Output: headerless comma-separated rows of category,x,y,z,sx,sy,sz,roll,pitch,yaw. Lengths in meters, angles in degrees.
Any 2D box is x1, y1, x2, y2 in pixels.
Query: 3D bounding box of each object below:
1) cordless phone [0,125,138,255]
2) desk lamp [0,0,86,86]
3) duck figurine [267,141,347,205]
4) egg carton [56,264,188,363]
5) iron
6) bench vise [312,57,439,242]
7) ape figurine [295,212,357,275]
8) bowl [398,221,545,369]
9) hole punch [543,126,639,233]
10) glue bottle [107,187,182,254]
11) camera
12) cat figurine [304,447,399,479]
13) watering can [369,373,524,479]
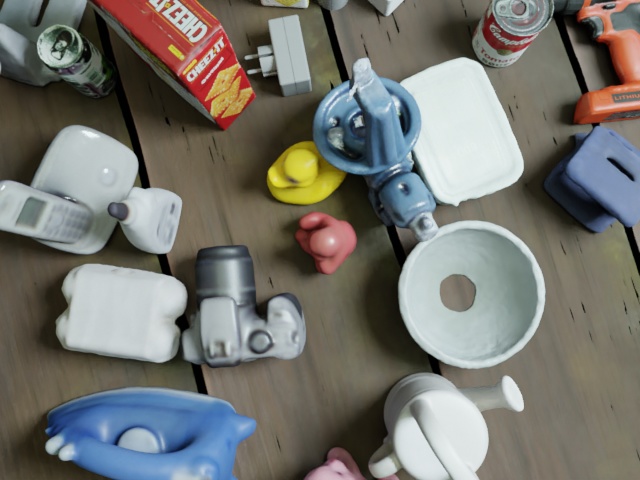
cordless phone,-0.289,-0.062,0.638,0.094,0.185,0.148,20,87,3
desk lamp,-0.380,-0.244,0.637,0.118,0.213,0.203,16,87,2
duck figurine,-0.016,-0.086,0.685,0.104,0.086,0.077,-20,86,0
egg carton,-0.236,0.086,0.686,0.150,0.069,0.107,7,87,1
iron,-0.210,0.235,0.641,0.258,0.141,0.119,9,87,2
bench vise,0.078,-0.105,0.617,0.207,0.220,0.121,43,88,3
ape figurine,0.006,0.002,0.676,0.076,0.092,0.078,-3,86,1
bowl,0.171,0.062,0.678,0.167,0.075,0.167,0,86,1
hole punch,0.338,-0.076,0.675,0.108,0.091,0.101,41,88,3
glue bottle,-0.199,-0.026,0.641,0.037,0.173,0.078,14,87,2
camera,-0.094,0.074,0.669,0.143,0.101,0.137,-5,86,1
cat figurine,0.031,0.290,0.645,0.127,0.118,0.067,23,87,3
watering can,0.131,0.201,0.610,0.101,0.194,0.173,37,88,3
